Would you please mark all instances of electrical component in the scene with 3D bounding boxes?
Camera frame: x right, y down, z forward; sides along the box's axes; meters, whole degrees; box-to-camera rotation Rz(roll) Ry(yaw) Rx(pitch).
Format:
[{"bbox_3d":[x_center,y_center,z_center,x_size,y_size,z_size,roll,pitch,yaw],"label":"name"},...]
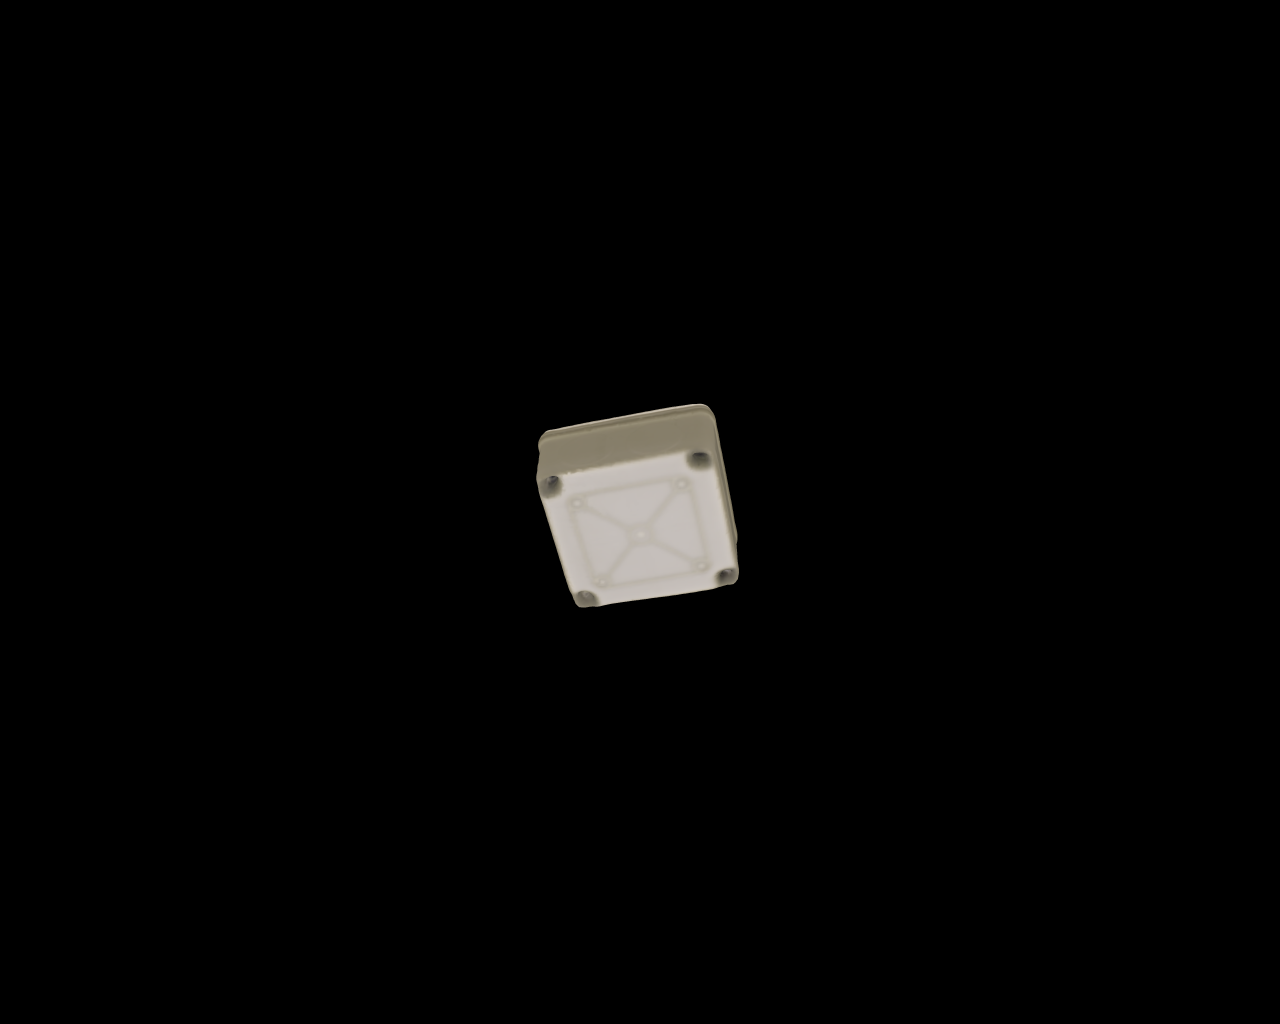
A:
[{"bbox_3d":[0.001,-0.003,0.650,0.109,0.108,0.056,-9,36,7],"label":"electrical component"}]
